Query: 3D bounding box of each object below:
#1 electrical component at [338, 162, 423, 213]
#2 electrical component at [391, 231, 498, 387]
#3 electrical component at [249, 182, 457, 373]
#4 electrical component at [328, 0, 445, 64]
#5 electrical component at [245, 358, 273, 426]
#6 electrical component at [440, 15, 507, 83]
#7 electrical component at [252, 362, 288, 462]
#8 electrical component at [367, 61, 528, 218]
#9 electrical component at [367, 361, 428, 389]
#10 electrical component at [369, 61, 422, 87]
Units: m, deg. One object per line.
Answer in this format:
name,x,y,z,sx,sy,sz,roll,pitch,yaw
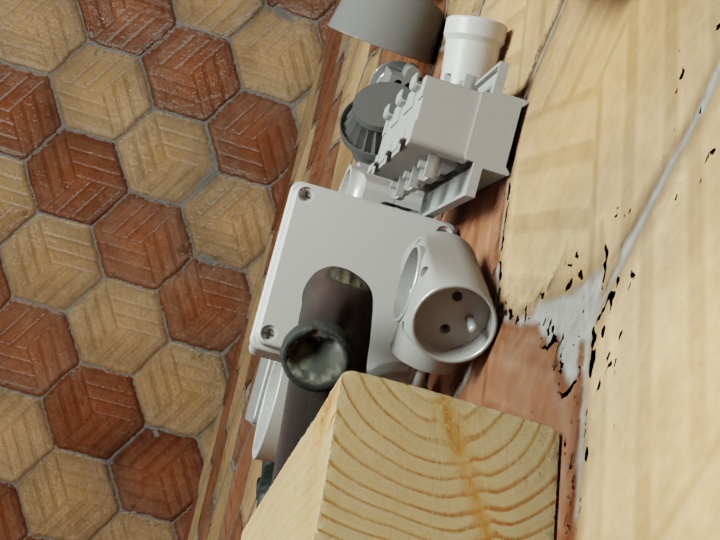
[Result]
electrical component,0.000,0.000,0.827,0.089,0.062,0.150,-105,32,-74
electrical component,0.039,0.029,0.572,0.077,0.044,0.079,-95,22,-68
electrical component,-0.005,0.013,0.680,0.056,0.109,0.108,128,157,-75
electrical component,0.025,-0.220,0.966,0.099,0.099,0.064,-162,94,-82
electrical component,-0.078,0.117,1.141,0.109,0.056,0.108,151,134,-78
electrical component,0.072,-0.138,0.698,0.040,0.040,0.046,-145,65,-81
electrical component,-0.051,0.119,0.938,0.108,0.060,0.108,-164,90,-82
electrical component,0.048,-0.078,0.652,0.121,0.063,0.078,158,127,-80
electrical component,0.022,0.081,0.613,0.046,0.040,0.040,-100,27,-61
electrical component,0.034,-0.160,0.970,0.055,0.048,0.066,-106,33,-61
